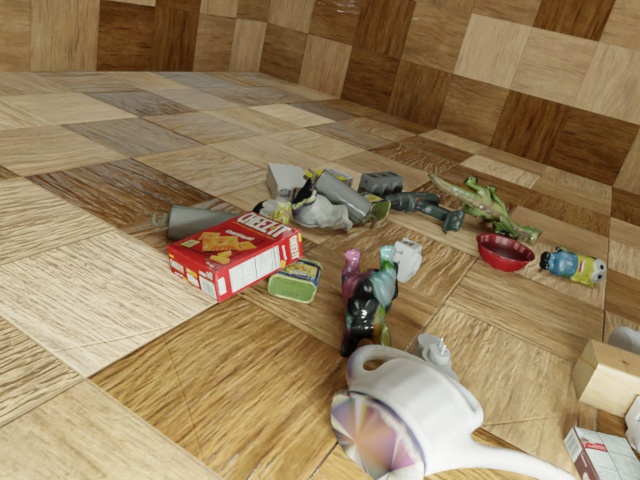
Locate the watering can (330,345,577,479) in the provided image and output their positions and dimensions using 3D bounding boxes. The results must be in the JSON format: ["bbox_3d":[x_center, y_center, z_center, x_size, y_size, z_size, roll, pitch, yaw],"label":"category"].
[{"bbox_3d":[0.160,0.262,0.710,0.351,0.102,0.226,32,31,34],"label":"watering can"}]

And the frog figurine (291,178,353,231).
[{"bbox_3d":[0.004,-0.069,1.378,0.157,0.123,0.139,43,1,-27],"label":"frog figurine"}]

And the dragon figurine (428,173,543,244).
[{"bbox_3d":[0.526,-0.082,1.589,0.408,0.120,0.248,16,26,-27],"label":"dragon figurine"}]
